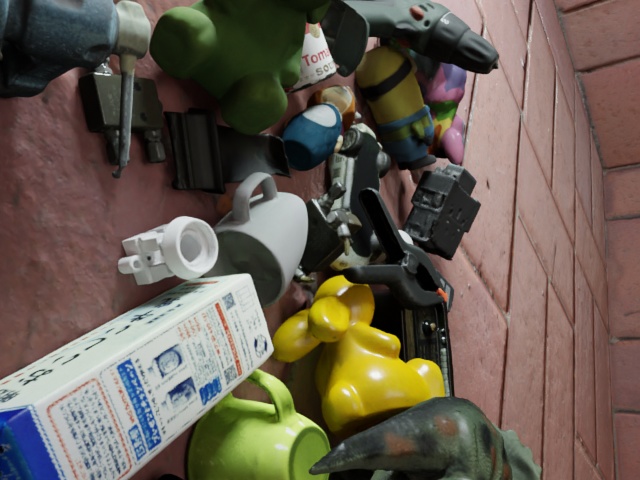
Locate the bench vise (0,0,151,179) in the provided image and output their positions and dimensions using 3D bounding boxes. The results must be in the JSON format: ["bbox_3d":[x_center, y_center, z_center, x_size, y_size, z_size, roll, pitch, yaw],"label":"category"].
[{"bbox_3d":[-0.163,-0.134,0.238,0.223,0.241,0.129,15,73,-36],"label":"bench vise"}]

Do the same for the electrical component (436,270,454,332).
[{"bbox_3d":[0.169,0.075,0.817,0.074,0.048,0.119,46,50,-40],"label":"electrical component"}]

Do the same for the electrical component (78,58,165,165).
[{"bbox_3d":[-0.152,-0.105,0.419,0.063,0.021,0.094,-17,96,-55],"label":"electrical component"}]

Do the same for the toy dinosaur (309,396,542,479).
[{"bbox_3d":[0.122,0.219,0.500,0.192,0.131,0.404,-63,142,-34],"label":"toy dinosaur"}]

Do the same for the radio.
[{"bbox_3d":[0.115,0.178,0.689,0.131,0.073,0.229,9,77,-50],"label":"radio"}]

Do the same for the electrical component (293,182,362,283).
[{"bbox_3d":[-0.002,-0.001,0.552,0.045,0.102,0.078,-4,61,-58],"label":"electrical component"}]

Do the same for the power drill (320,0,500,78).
[{"bbox_3d":[0.090,-0.263,0.667,0.207,0.232,0.086,-30,153,-35],"label":"power drill"}]

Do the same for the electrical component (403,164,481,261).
[{"bbox_3d":[0.188,-0.046,0.820,0.114,0.058,0.134,24,90,-52],"label":"electrical component"}]

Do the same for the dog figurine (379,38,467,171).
[{"bbox_3d":[0.169,-0.222,0.833,0.191,0.109,0.219,10,78,-55],"label":"dog figurine"}]

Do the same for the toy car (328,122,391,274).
[{"bbox_3d":[0.041,-0.053,0.657,0.073,0.056,0.202,30,58,-41],"label":"toy car"}]

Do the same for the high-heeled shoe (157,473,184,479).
[{"bbox_3d":[-0.075,0.291,0.429,0.248,0.086,0.145,68,2,-47],"label":"high-heeled shoe"}]

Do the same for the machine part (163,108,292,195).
[{"bbox_3d":[-0.083,-0.081,0.499,0.139,0.039,0.084,-6,82,-54],"label":"machine part"}]

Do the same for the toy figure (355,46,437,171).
[{"bbox_3d":[0.111,-0.185,0.762,0.089,0.082,0.180,-44,121,-52],"label":"toy figure"}]

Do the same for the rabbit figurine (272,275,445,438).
[{"bbox_3d":[0.027,0.114,0.570,0.162,0.122,0.173,19,48,-39],"label":"rabbit figurine"}]

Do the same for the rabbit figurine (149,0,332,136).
[{"bbox_3d":[-0.033,-0.196,0.461,0.121,0.170,0.159,43,34,-17],"label":"rabbit figurine"}]

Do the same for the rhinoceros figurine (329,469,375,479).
[{"bbox_3d":[0.000,0.272,0.518,0.190,0.073,0.112,-15,87,-54],"label":"rhinoceros figurine"}]

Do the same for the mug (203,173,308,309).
[{"bbox_3d":[-0.053,-0.010,0.488,0.107,0.081,0.109,-58,145,-56],"label":"mug"}]

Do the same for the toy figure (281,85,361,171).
[{"bbox_3d":[0.007,-0.137,0.617,0.064,0.058,0.154,45,48,-16],"label":"toy figure"}]
